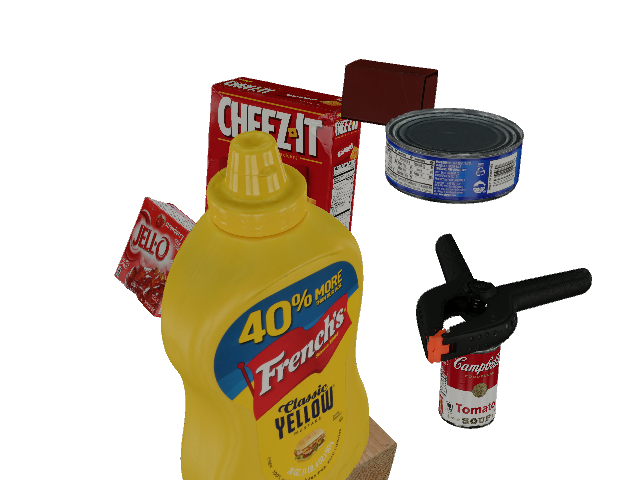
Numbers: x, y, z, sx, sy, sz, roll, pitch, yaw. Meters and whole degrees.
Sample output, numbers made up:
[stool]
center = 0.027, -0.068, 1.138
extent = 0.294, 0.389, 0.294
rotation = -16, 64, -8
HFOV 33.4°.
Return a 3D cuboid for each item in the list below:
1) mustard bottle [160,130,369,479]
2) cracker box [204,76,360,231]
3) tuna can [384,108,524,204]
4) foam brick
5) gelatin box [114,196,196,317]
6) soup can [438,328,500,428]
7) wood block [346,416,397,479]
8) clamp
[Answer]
[mustard bottle]
center = -0.023, 0.039, 0.474
extent = 0.096, 0.192, 0.058
rotation = -26, 41, -29
[cracker box]
center = -0.047, -0.063, 1.209
extent = 0.164, 0.214, 0.072
rotation = 15, 23, 26
[tuna can]
center = 0.083, -0.054, 0.670
extent = 0.086, 0.034, 0.086
rotation = 0, 26, 0
[foam brick]
center = 0.063, -0.134, 0.980
extent = 0.078, 0.051, 0.053
rotation = 11, 18, 17
[gelatin box]
center = -0.127, 0.014, 0.855
extent = 0.030, 0.073, 0.089
rotation = 16, 11, -37
[soup can]
center = 0.173, 0.159, 1.245
extent = 0.068, 0.102, 0.068
rotation = 0, 21, 0
[wood block]
center = -0.023, 0.196, 1.150
extent = 0.090, 0.090, 0.206
rotation = -23, 50, -33
[clamp]
center = 0.145, 0.053, 1.026
extent = 0.165, 0.036, 0.209
rotation = 18, 32, 33
